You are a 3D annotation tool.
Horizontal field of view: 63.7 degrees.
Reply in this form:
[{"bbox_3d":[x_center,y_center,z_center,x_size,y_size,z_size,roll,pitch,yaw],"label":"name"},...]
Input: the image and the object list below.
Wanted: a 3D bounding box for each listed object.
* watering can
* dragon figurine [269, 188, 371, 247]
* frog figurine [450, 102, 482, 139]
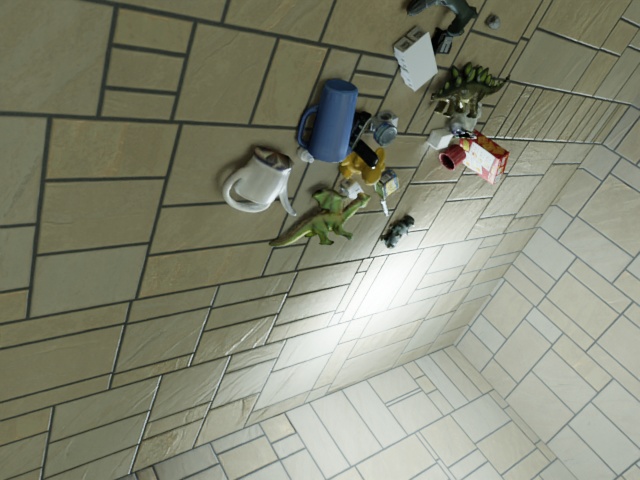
[{"bbox_3d":[-0.157,-0.180,1.662,0.347,0.221,0.106,9,31,-49],"label":"watering can"},{"bbox_3d":[0.006,-0.097,1.932,0.412,0.237,0.125,-13,39,-17],"label":"dragon figurine"},{"bbox_3d":[0.594,-0.499,2.099,0.137,0.160,0.122,9,-4,-36],"label":"frog figurine"}]
